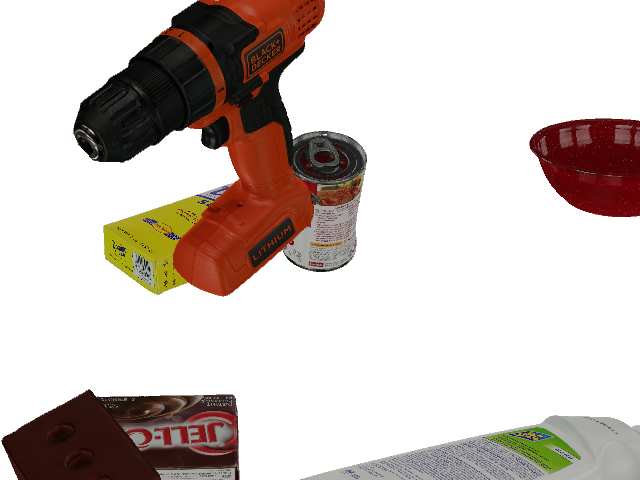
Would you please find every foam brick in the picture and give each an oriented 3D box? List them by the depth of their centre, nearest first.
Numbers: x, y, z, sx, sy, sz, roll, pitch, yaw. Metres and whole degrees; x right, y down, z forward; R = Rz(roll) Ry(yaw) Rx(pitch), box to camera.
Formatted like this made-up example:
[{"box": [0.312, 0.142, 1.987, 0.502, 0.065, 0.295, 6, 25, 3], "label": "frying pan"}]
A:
[{"box": [-0.114, 0.124, 0.528, 0.052, 0.051, 0.078, -28, 42, -25], "label": "foam brick"}]

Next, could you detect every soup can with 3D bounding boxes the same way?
[{"box": [0.002, -0.032, 0.903, 0.068, 0.102, 0.068, 2, 43, -2], "label": "soup can"}]

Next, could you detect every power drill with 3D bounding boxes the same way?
[{"box": [-0.063, -0.054, 0.653, 0.057, 0.188, 0.184, 31, 55, 27], "label": "power drill"}]

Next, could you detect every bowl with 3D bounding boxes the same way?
[{"box": [0.274, -0.064, 0.989, 0.162, 0.055, 0.162, -2, 24, 1], "label": "bowl"}]

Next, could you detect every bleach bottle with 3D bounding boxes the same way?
[{"box": [0.112, 0.150, 0.616, 0.250, 0.068, 0.103, -9, 20, -30], "label": "bleach bottle"}]

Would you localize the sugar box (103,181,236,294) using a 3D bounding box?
[{"box": [-0.121, -0.007, 1.083, 0.175, 0.048, 0.093, -25, 40, -36], "label": "sugar box"}]

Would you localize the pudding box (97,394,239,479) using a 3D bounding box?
[{"box": [-0.119, 0.157, 0.813, 0.113, 0.039, 0.090, -2, 26, -5], "label": "pudding box"}]
